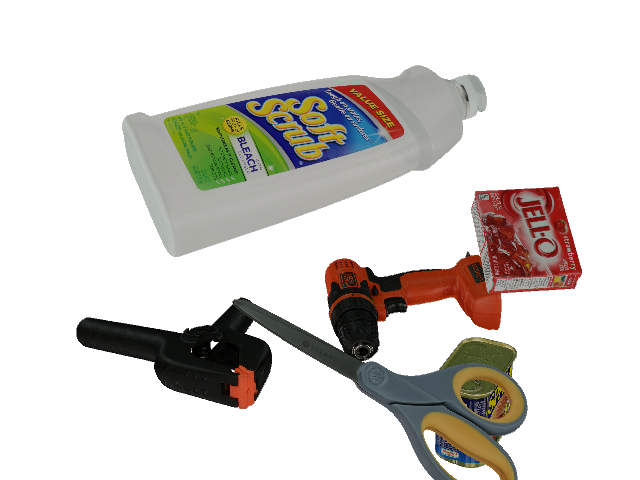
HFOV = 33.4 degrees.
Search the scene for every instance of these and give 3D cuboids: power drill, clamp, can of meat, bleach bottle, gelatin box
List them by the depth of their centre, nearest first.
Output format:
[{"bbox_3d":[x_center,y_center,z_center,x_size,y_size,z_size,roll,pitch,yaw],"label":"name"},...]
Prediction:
[{"bbox_3d":[-0.003,-0.074,0.750,0.250,0.102,0.068,-20,-27,-14],"label":"bleach bottle"},{"bbox_3d":[0.168,-0.002,0.878,0.073,0.089,0.030,-3,-34,-4],"label":"gelatin box"},{"bbox_3d":[-0.091,0.088,0.887,0.164,0.036,0.210,-10,16,-31],"label":"clamp"},{"bbox_3d":[0.146,0.154,1.015,0.058,0.084,0.101,12,27,25],"label":"can of meat"},{"bbox_3d":[0.101,0.070,1.187,0.187,0.057,0.184,-3,28,-5],"label":"power drill"}]

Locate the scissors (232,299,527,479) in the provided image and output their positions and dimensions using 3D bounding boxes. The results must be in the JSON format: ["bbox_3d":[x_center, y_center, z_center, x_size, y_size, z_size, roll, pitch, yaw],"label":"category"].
[{"bbox_3d":[0.048,0.078,0.657,0.096,0.202,0.016,-44,-6,-34],"label":"scissors"}]
